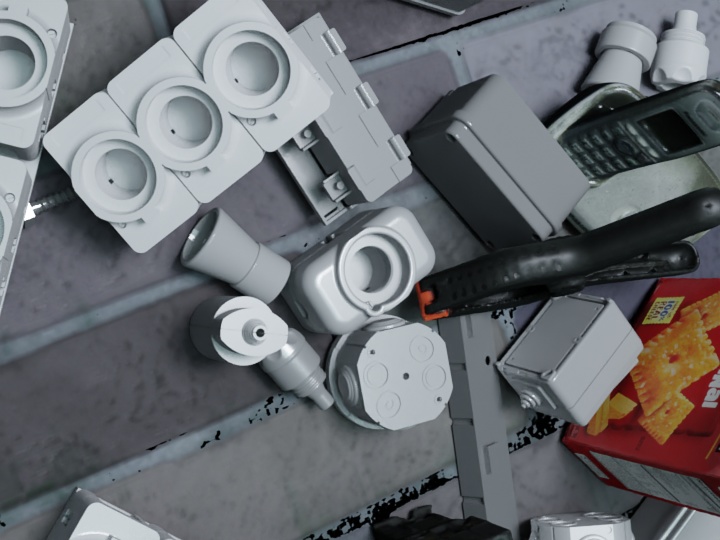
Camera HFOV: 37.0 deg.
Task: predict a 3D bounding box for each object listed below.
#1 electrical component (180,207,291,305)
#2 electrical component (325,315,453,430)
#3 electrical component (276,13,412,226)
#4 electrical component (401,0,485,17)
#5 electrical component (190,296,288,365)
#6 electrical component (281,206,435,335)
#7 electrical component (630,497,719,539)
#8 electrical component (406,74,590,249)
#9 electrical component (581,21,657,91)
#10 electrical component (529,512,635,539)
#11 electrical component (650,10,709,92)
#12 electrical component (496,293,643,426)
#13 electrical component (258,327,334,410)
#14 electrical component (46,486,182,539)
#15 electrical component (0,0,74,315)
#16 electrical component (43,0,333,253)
[{"bbox_3d":[-0.079,-0.006,0.704,0.065,0.044,0.044,34,76,-25],"label":"electrical component"},{"bbox_3d":[0.021,0.071,0.740,0.080,0.051,0.080,0,89,-24],"label":"electrical component"},{"bbox_3d":[-0.021,-0.102,0.719,0.079,0.063,0.121,-37,103,-20],"label":"electrical component"},{"bbox_3d":[0.041,-0.247,0.752,0.109,0.056,0.108,11,85,-23],"label":"electrical component"},{"bbox_3d":[-0.076,0.038,0.682,0.043,0.081,0.043,0,89,-24],"label":"electrical component"},{"bbox_3d":[0.000,0.000,0.728,0.095,0.059,0.053,-36,103,-20],"label":"electrical component"},{"bbox_3d":[0.265,0.224,0.843,0.108,0.056,0.108,-47,107,-18],"label":"electrical component"},{"bbox_3d":[0.096,-0.073,0.762,0.113,0.078,0.057,47,69,-16],"label":"electrical component"},{"bbox_3d":[0.200,-0.157,0.828,0.045,0.045,0.055,26,79,-21],"label":"electrical component"},{"bbox_3d":[0.163,0.207,0.786,0.080,0.080,0.051,-1,84,-24],"label":"electrical component"},{"bbox_3d":[0.255,-0.174,0.854,0.043,0.043,0.062,13,82,-23],"label":"electrical component"},{"bbox_3d":[0.153,0.070,0.790,0.096,0.062,0.061,-49,118,-17],"label":"electrical component"},{"bbox_3d":[-0.040,0.069,0.723,0.035,0.035,0.061,-45,108,-18],"label":"electrical component"},{"bbox_3d":[-0.128,0.211,0.666,0.150,0.062,0.089,33,76,-20],"label":"electrical component"},{"bbox_3d":[-0.239,-0.074,0.612,0.105,0.060,0.186,14,83,-12],"label":"electrical component"},{"bbox_3d":[-0.102,-0.092,0.647,0.150,0.061,0.089,-37,103,9],"label":"electrical component"}]
